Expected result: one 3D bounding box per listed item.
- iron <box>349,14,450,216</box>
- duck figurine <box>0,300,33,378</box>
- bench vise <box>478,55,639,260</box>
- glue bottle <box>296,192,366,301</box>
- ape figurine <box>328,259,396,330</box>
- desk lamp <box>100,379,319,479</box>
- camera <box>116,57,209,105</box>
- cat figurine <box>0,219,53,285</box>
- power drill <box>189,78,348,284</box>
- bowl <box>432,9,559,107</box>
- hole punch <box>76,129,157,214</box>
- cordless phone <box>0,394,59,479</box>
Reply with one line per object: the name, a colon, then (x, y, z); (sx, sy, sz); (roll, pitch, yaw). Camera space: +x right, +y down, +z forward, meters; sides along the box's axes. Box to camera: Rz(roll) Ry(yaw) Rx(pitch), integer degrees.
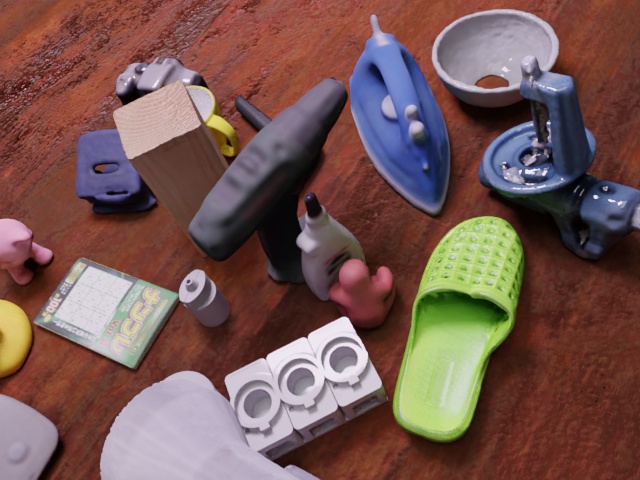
iron: (0.108, -0.169, 0.747); (0.118, 0.142, 0.258); (-18, 55, 3)
duck figurine: (-0.425, 0.116, 0.732); (0.077, 0.086, 0.104); (-20, 55, 1)
bench vise: (0.269, -0.092, 0.609); (0.206, 0.220, 0.121); (20, 65, 25)
glue bottle: (0.006, 0.002, 0.643); (0.078, 0.173, 0.037); (-42, 58, -14)
ape figurine: (0.046, 0.054, 0.649); (0.077, 0.092, 0.076); (-5, 57, 12)
desk lamp: (-0.057, 0.222, 0.493); (0.202, 0.214, 0.118); (19, 64, 24)
camera: (-0.261, -0.211, 0.891); (0.142, 0.101, 0.137); (10, 61, 20)
cat figurine: (-0.436, 0.000, 0.790); (0.127, 0.118, 0.067); (29, 69, 28)
power drill: (-0.037, -0.047, 0.664); (0.075, 0.209, 0.230); (36, 72, 30)
bowl: (0.242, -0.240, 0.799); (0.167, 0.075, 0.167); (-6, 57, 10)
hole punch: (-0.298, -0.099, 0.835); (0.108, 0.091, 0.101); (-3, 57, 12)
cordless phone: (-0.378, 0.224, 0.590); (0.094, 0.185, 0.148); (16, 63, 23)
